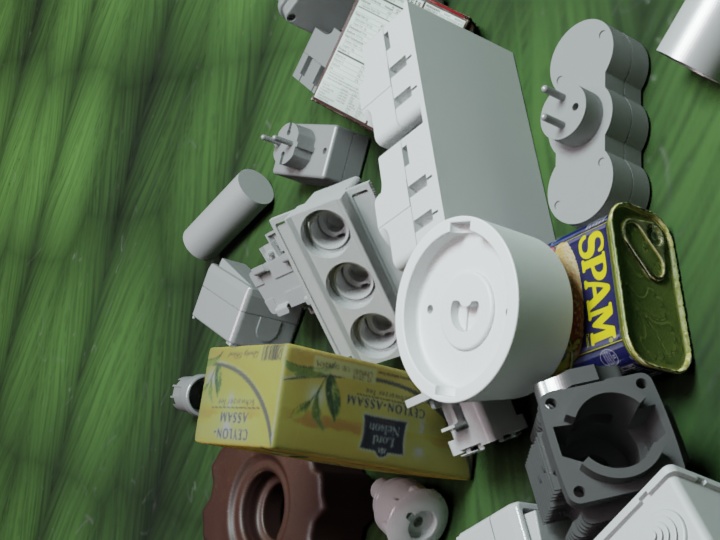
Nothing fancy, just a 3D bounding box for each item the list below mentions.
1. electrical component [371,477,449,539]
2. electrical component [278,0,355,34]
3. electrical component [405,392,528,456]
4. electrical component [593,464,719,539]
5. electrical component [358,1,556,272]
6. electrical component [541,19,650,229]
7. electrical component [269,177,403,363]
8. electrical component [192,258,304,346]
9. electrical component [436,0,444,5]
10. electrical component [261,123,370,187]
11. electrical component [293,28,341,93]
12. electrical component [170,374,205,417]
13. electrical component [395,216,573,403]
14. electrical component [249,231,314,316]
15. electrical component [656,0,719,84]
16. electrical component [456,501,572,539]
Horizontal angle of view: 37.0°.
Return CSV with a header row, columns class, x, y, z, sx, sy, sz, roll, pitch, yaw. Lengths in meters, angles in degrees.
class,x,y,z,sx,sy,sz,roll,pitch,yaw
electrical component,0.029,0.165,0.753,0.062,0.048,0.048,28,100,60
electrical component,-0.015,-0.261,0.942,0.113,0.078,0.057,-46,41,32
electrical component,0.075,0.085,0.702,0.042,0.081,0.063,-30,77,44
electrical component,0.165,0.153,0.534,0.099,0.100,0.048,-55,28,24
electrical component,0.065,-0.079,0.745,0.060,0.105,0.186,-35,51,41
electrical component,0.140,-0.094,0.679,0.052,0.074,0.138,-15,65,49
electrical component,0.000,0.000,0.767,0.079,0.121,0.063,-20,17,21
electrical component,-0.101,0.030,0.957,0.096,0.062,0.061,27,99,53
electrical component,0.037,-0.226,0.891,0.040,0.040,0.078,-61,38,17
electrical component,-0.049,-0.104,0.928,0.083,0.076,0.047,12,87,54
electrical component,-0.010,-0.170,0.923,0.089,0.050,0.055,46,114,50
electrical component,-0.154,0.118,1.013,0.046,0.040,0.040,-6,72,58
electrical component,0.077,0.026,0.633,0.108,0.060,0.108,-16,70,53
electrical component,-0.029,-0.007,0.865,0.121,0.063,0.078,-23,100,47
electrical component,0.214,-0.155,0.631,0.081,0.043,0.043,-62,38,15
electrical component,0.107,0.188,0.624,0.061,0.062,0.096,-42,47,36
